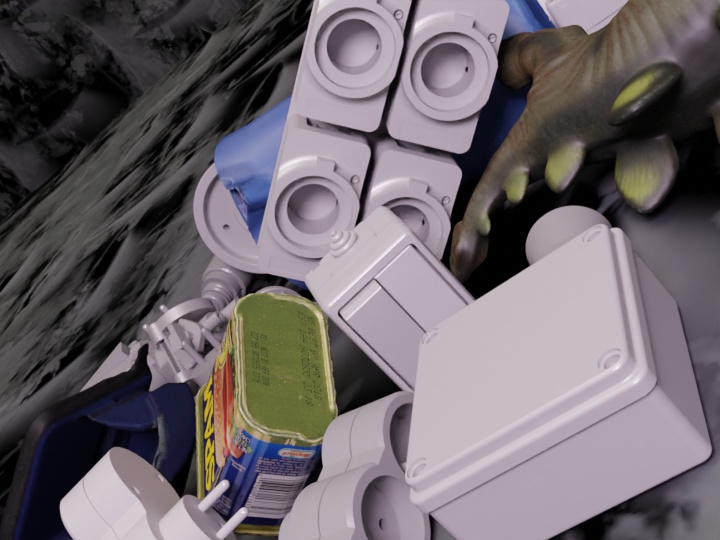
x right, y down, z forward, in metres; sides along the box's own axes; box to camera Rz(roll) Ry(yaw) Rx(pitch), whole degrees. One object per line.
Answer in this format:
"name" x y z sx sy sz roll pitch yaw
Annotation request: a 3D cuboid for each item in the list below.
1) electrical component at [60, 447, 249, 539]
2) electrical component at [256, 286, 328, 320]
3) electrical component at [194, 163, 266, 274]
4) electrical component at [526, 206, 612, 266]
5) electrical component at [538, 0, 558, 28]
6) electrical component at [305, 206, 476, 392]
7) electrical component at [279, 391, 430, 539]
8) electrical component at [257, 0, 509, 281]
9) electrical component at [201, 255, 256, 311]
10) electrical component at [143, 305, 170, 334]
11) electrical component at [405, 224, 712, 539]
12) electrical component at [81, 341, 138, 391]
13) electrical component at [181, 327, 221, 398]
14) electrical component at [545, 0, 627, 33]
"electrical component" -0.085 0.135 0.522 0.073 0.052 0.138 -46 54 3
"electrical component" -0.055 0.041 0.743 0.066 0.048 0.055 -43 27 3
"electrical component" -0.081 -0.058 0.906 0.108 0.108 0.060 -37 15 18
"electrical component" 0.104 0.001 0.514 0.045 0.045 0.055 -36 21 20
"electrical component" 0.159 -0.204 0.826 0.065 0.044 0.044 -26 26 30
"electrical component" 0.018 0.015 0.574 0.062 0.096 0.061 -43 23 2
"electrical component" -0.011 0.120 0.484 0.074 0.052 0.138 -28 25 38
"electrical component" 0.010 -0.081 0.637 0.060 0.105 0.186 -100 24 -71
"electrical component" -0.117 0.013 0.925 0.040 0.040 0.078 -28 25 37
"electrical component" -0.126 0.059 0.797 0.065 0.076 0.047 -51 21 -18
"electrical component" 0.079 0.050 0.446 0.109 0.056 0.108 -34 22 25
"electrical component" -0.183 0.100 0.847 0.096 0.061 0.061 -44 20 0
"electrical component" -0.080 0.070 0.681 0.077 0.079 0.043 -33 16 30
"electrical component" 0.171 -0.188 0.748 0.062 0.061 0.096 -33 15 23
